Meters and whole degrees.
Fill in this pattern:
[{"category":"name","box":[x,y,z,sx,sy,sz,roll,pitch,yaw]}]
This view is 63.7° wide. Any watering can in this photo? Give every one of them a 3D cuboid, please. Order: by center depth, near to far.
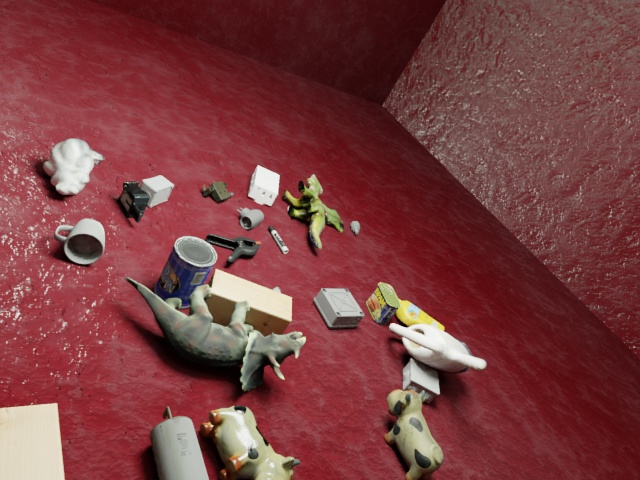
[{"category":"watering can","box":[0.344,0.310,1.414,0.222,0.104,0.349,30,-8,-38]}]

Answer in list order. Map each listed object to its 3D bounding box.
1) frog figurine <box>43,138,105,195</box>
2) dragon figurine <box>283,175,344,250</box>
[{"category":"frog figurine","box":[-0.653,-0.186,1.333,0.137,0.120,0.163,0,37,9]},{"category":"dragon figurine","box":[0.006,-0.094,1.866,0.241,0.120,0.419,18,38,-40]}]
